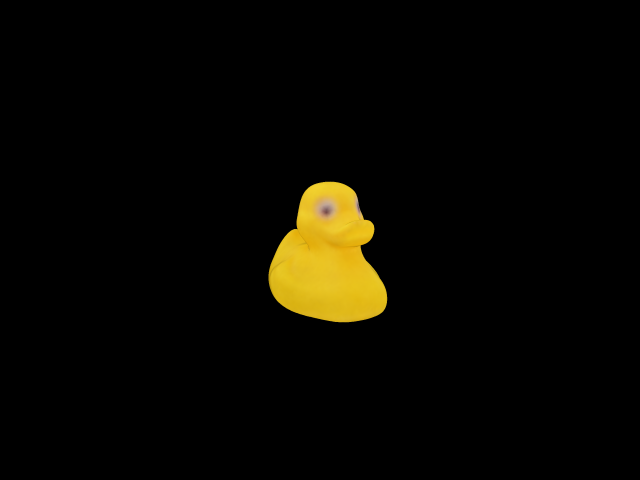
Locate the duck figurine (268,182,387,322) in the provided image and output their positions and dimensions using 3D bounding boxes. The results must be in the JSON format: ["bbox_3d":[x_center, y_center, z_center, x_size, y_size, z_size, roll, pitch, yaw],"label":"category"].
[{"bbox_3d":[0.004,0.001,0.400,0.078,0.086,0.104,-8,16,-30],"label":"duck figurine"}]
